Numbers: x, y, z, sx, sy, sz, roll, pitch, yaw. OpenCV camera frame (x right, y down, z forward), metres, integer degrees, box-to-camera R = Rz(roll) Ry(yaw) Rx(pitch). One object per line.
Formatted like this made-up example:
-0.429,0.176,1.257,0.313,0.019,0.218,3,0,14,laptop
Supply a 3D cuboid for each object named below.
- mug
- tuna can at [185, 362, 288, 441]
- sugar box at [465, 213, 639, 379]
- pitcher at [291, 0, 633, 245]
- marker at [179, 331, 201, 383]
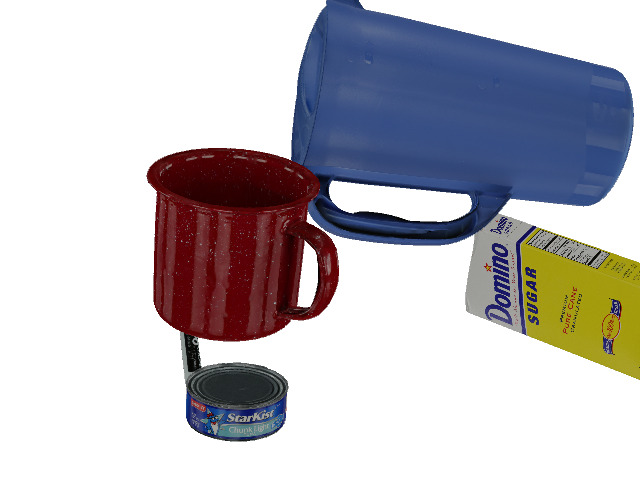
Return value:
-0.040,0.006,0.582,0.117,0.081,0.093,20,27,28,mug
-0.070,0.135,0.894,0.086,0.034,0.086,3,17,-1,tuna can
0.215,0.048,0.931,0.176,0.093,0.048,19,35,25,sugar box
0.101,-0.084,0.799,0.242,0.149,0.145,9,32,-8,pitcher
-0.138,0.092,1.111,0.020,0.121,0.020,-4,16,1,marker
